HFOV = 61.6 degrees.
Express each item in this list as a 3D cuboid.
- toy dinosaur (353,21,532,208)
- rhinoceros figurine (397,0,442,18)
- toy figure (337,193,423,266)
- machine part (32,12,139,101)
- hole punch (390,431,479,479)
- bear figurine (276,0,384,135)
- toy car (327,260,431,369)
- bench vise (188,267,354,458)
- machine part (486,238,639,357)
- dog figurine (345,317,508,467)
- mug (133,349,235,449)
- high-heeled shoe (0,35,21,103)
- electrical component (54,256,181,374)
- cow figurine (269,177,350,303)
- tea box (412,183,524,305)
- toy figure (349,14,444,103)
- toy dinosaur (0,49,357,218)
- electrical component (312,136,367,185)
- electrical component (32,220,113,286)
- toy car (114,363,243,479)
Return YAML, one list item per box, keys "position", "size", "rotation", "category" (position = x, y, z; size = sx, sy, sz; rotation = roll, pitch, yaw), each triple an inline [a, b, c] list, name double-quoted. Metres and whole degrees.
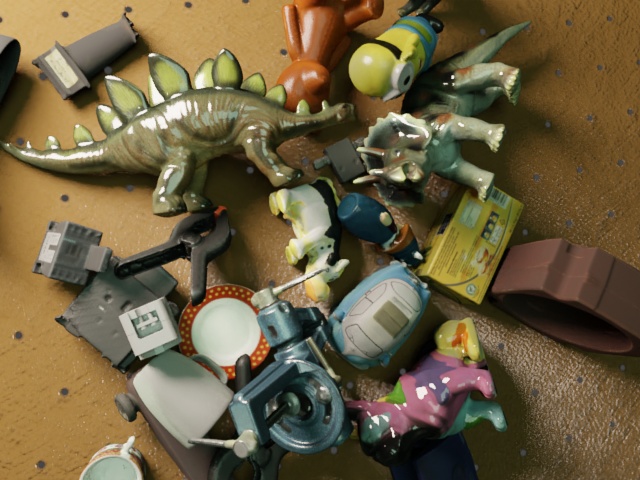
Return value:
- position: [0.179, -0.187, 0.778]
  size: [0.192, 0.131, 0.405]
  rotation: [15, 57, 16]
  category: "toy dinosaur"
- position: [0.148, -0.376, 0.764]
  size: [0.112, 0.190, 0.073]
  rotation: [-25, 94, 29]
  category: "rhinoceros figurine"
- position: [0.092, -0.012, 0.760]
  size: [0.154, 0.064, 0.058]
  rotation: [32, 92, -33]
  category: "toy figure"
- position: [-0.306, -0.251, 0.721]
  size: [0.139, 0.039, 0.084]
  rotation: [-41, 87, -11]
  category: "machine part"
- position: [0.170, 0.329, 0.756]
  size: [0.116, 0.092, 0.142]
  rotation: [-18, 86, -17]
  category: "hole punch"
- position: [-0.003, -0.257, 0.745]
  size: [0.120, 0.132, 0.196]
  rotation: [20, 74, -31]
  category: "bear figurine"
- position: [0.086, 0.108, 0.739]
  size: [0.161, 0.103, 0.109]
  rotation: [-43, 95, -1]
  category: "toy car"
- position: [-0.042, 0.166, 0.639]
  size: [0.129, 0.240, 0.223]
  rotation: [-15, 93, 24]
  category: "bench vise"
- position: [0.360, 0.081, 0.759]
  size: [0.201, 0.201, 0.087]
  rotation: [30, 78, -8]
  category: "machine part"
- position: [0.132, 0.212, 0.748]
  size: [0.219, 0.192, 0.108]
  rotation: [-16, 128, 10]
  category: "dog figurine"
- position: [-0.164, 0.178, 0.658]
  size: [0.107, 0.081, 0.109]
  rotation: [42, 37, -5]
  category: "mug"
- position: [-0.414, -0.134, 0.653]
  size: [0.145, 0.086, 0.249]
  rotation: [-21, 77, -2]
  category: "high-heeled shoe"
- position: [-0.249, 0.086, 0.696]
  size: [0.115, 0.058, 0.134]
  rotation: [41, 79, -9]
  category: "electrical component"
- position: [-0.002, -0.001, 0.756]
  size: [0.098, 0.068, 0.167]
  rotation: [-19, 90, -19]
  category: "cow figurine"
- position: [0.219, 0.001, 0.802]
  size: [0.098, 0.068, 0.169]
  rotation: [31, 81, -9]
  category: "tea box"
- position: [0.109, -0.260, 0.759]
  size: [0.089, 0.082, 0.180]
  rotation: [17, 51, 23]
  category: "toy figure"
- position: [-0.183, -0.132, 0.697]
  size: [0.472, 0.105, 0.198]
  rotation: [-14, 92, -3]
  category: "toy dinosaur"
- position: [0.037, -0.114, 0.794]
  size: [0.094, 0.021, 0.063]
  rotation: [-28, 93, -15]
  category: "electrical component"
- position: [-0.303, 0.018, 0.657]
  size: [0.047, 0.119, 0.074]
  rotation: [22, 81, -41]
  category: "electrical component"
- position: [-0.181, 0.251, 0.699]
  size: [0.089, 0.053, 0.202]
  rotation: [-36, 96, -34]
  category: "toy car"
